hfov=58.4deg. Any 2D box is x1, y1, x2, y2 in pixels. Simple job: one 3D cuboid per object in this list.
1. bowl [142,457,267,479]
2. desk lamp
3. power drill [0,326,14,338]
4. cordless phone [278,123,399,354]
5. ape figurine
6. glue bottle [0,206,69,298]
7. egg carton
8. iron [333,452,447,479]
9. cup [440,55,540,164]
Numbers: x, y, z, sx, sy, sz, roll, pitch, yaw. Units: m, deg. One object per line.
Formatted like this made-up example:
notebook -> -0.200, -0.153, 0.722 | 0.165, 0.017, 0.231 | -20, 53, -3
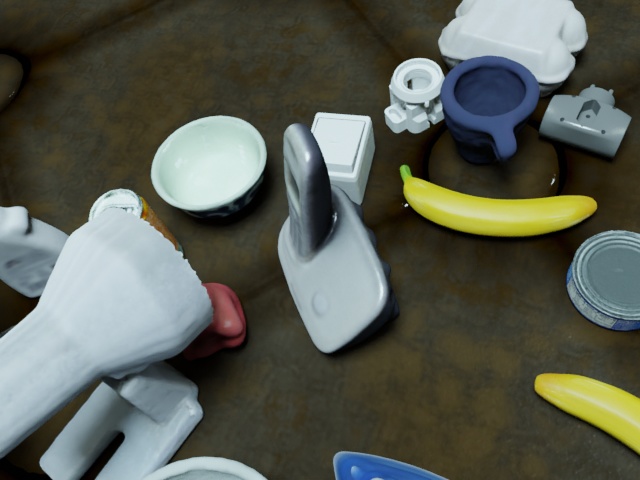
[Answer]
bowl -> -0.085, 0.255, 0.428 | 0.167, 0.075, 0.167 | -4, 61, 8
desk lamp -> -0.167, 0.105, 0.446 | 0.117, 0.214, 0.203 | 28, 70, 23
power drill -> -0.314, 0.079, 0.490 | 0.075, 0.209, 0.229 | -27, 60, -5
cordless phone -> 0.004, 0.002, 0.488 | 0.094, 0.185, 0.147 | -25, 60, -4
ape figurine -> -0.108, 0.068, 0.526 | 0.077, 0.092, 0.076 | 19, 66, 20
glue bottle -> -0.298, -0.002, 0.552 | 0.078, 0.173, 0.037 | -22, 60, -2
egg carton -> 0.215, -0.225, 0.642 | 0.150, 0.069, 0.107 | 23, 68, 21
iron -> 0.095, 0.223, 0.375 | 0.257, 0.142, 0.119 | 36, 73, 25
cup -> 0.169, -0.110, 0.572 | 0.091, 0.095, 0.117 | -11, 60, 4
